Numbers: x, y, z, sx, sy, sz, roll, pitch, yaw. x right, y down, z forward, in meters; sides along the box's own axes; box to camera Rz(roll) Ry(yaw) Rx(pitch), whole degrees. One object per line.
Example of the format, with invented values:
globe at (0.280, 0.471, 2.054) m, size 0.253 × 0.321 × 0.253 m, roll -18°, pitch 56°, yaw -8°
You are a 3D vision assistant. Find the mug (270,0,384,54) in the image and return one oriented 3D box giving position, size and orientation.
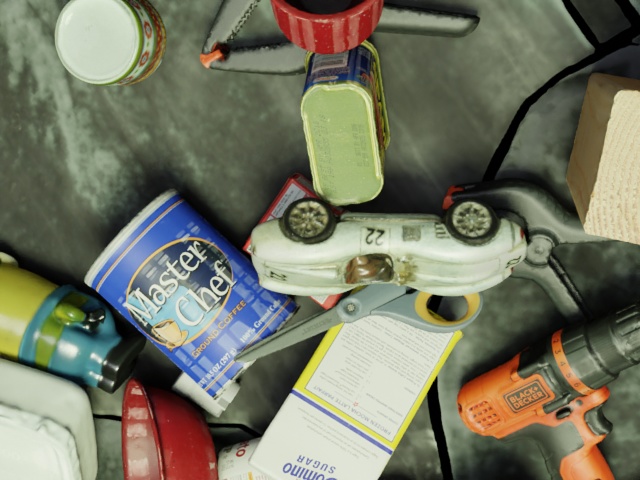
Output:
mug at (0.014, -0.188, 0.742) m, size 0.117 × 0.081 × 0.093 m, roll -40°, pitch 81°, yaw -5°

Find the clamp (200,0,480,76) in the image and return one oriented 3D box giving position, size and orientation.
clamp at (-0.004, -0.197, 0.812) m, size 0.210 × 0.036 × 0.164 m, roll -21°, pitch 101°, yaw 14°

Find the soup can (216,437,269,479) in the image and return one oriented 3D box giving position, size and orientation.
soup can at (-0.028, 0.192, 0.883) m, size 0.102 × 0.068 × 0.068 m, roll -18°, pitch 98°, yaw 15°

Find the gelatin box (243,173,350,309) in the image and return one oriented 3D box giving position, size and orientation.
gelatin box at (-0.006, 0.001, 0.859) m, size 0.089 × 0.030 × 0.073 m, roll 36°, pitch 107°, yaw 2°

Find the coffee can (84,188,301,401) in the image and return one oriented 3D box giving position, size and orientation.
coffee can at (-0.100, 0.043, 0.847) m, size 0.140 × 0.102 × 0.103 m, roll 43°, pitch 106°, yaw 0°

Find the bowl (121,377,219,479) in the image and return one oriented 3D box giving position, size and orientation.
bowl at (-0.121, 0.190, 0.876) m, size 0.055 × 0.162 × 0.162 m, roll -4°, pitch 103°, yaw -20°

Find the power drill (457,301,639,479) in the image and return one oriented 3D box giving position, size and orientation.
power drill at (0.223, 0.152, 0.816) m, size 0.185 × 0.057 × 0.187 m, roll -33°, pitch 93°, yaw 34°

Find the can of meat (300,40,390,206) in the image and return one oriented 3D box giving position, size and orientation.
can of meat at (0.019, -0.087, 0.792) m, size 0.057 × 0.084 × 0.102 m, roll -6°, pitch 120°, yaw 9°

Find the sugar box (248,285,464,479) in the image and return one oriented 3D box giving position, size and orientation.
sugar box at (0.028, 0.122, 0.830) m, size 0.093 × 0.048 × 0.176 m, roll 32°, pitch 78°, yaw 4°

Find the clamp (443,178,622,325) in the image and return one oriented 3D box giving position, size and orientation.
clamp at (0.172, 0.012, 0.823) m, size 0.171 × 0.039 × 0.120 m, roll 19°, pitch 108°, yaw 11°

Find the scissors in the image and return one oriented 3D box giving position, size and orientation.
scissors at (0.041, 0.063, 0.810) m, size 0.201 × 0.016 × 0.096 m, roll -38°, pitch 77°, yaw -19°

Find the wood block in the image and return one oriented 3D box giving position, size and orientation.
wood block at (0.223, -0.057, 0.711) m, size 0.091 × 0.206 × 0.090 m, roll 12°, pitch 103°, yaw 8°
